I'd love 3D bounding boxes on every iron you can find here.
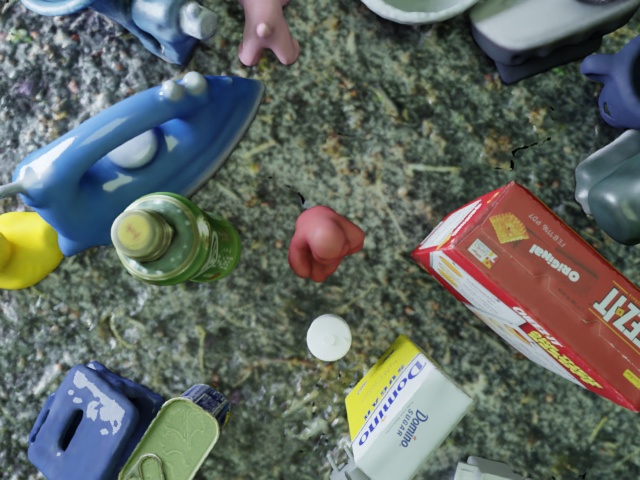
[{"bbox_3d":[-0.167,-0.095,0.527,0.258,0.141,0.118,-35,87,-1],"label":"iron"}]

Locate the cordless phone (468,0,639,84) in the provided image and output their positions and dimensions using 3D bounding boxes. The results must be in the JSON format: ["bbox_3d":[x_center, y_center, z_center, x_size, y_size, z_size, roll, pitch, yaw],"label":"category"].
[{"bbox_3d":[0.223,-0.223,0.505,0.147,0.185,0.094,-25,86,0],"label":"cordless phone"}]

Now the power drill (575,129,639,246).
[{"bbox_3d":[0.315,-0.075,0.483,0.229,0.208,0.075,-35,86,-1],"label":"power drill"}]

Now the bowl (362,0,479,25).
[{"bbox_3d":[0.096,-0.284,0.566,0.167,0.075,0.167,0,87,1],"label":"bowl"}]

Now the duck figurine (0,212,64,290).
[{"bbox_3d":[-0.308,0.009,0.551,0.104,0.086,0.077,-20,87,0],"label":"duck figurine"}]

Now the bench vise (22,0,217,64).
[{"bbox_3d":[-0.190,-0.253,0.497,0.207,0.219,0.121,9,87,2],"label":"bench vise"}]

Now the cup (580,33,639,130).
[{"bbox_3d":[0.294,-0.143,0.544,0.117,0.095,0.092,12,87,2],"label":"cup"}]

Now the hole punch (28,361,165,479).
[{"bbox_3d":[-0.219,0.181,0.538,0.101,0.091,0.109,27,88,3],"label":"hole punch"}]

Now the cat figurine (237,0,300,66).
[{"bbox_3d":[-0.059,-0.245,0.545,0.067,0.118,0.128,-8,87,1],"label":"cat figurine"}]

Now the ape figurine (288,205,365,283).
[{"bbox_3d":[0.005,0.002,0.543,0.078,0.092,0.076,-8,87,1],"label":"ape figurine"}]
